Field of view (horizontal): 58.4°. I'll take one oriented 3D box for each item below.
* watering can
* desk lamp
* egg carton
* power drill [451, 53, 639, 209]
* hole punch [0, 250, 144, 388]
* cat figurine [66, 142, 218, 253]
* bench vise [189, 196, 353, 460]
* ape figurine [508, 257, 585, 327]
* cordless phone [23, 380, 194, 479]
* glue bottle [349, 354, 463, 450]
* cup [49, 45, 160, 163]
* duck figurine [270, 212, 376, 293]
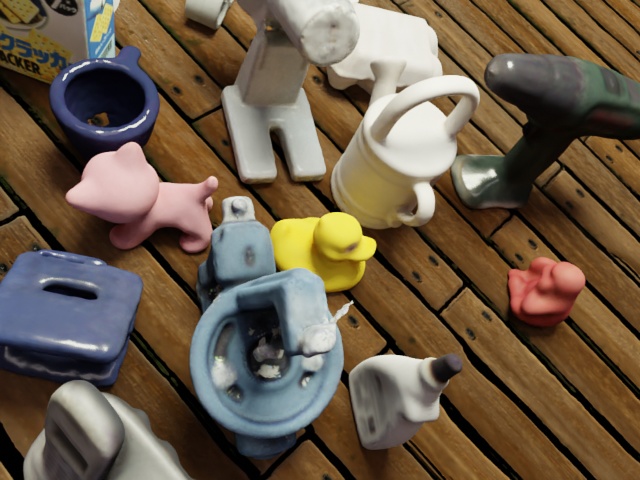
[{"bbox_3d":[0.082,-0.103,0.574,0.101,0.194,0.172,-27,76,-28],"label":"watering can"},{"bbox_3d":[-0.030,-0.196,0.571,0.118,0.213,0.203,-7,67,-21],"label":"desk lamp"},{"bbox_3d":[0.078,-0.229,0.708,0.150,0.069,0.107,5,63,-16],"label":"egg carton"},{"bbox_3d":[0.233,-0.115,0.623,0.230,0.208,0.075,-3,65,-20],"label":"power drill"},{"bbox_3d":[-0.204,0.055,0.459,0.109,0.091,0.101,13,61,-12],"label":"hole punch"},{"bbox_3d":[-0.153,-0.041,0.508,0.128,0.117,0.067,0,65,-19],"label":"cat figurine"},{"bbox_3d":[-0.053,0.053,0.436,0.122,0.219,0.207,-24,74,-27],"label":"bench vise"},{"bbox_3d":[0.245,0.052,0.612,0.078,0.092,0.076,-33,78,-29],"label":"ape figurine"},{"bbox_3d":[-0.130,0.165,0.374,0.147,0.185,0.094,44,60,6],"label":"cordless phone"},{"bbox_3d":[0.071,0.123,0.470,0.037,0.173,0.078,-1,65,-19],"label":"glue bottle"},{"bbox_3d":[-0.198,-0.118,0.545,0.092,0.095,0.118,17,60,-10],"label":"cup"},{"bbox_3d":[0.005,0.002,0.559,0.104,0.086,0.077,21,60,-8],"label":"duck figurine"}]
